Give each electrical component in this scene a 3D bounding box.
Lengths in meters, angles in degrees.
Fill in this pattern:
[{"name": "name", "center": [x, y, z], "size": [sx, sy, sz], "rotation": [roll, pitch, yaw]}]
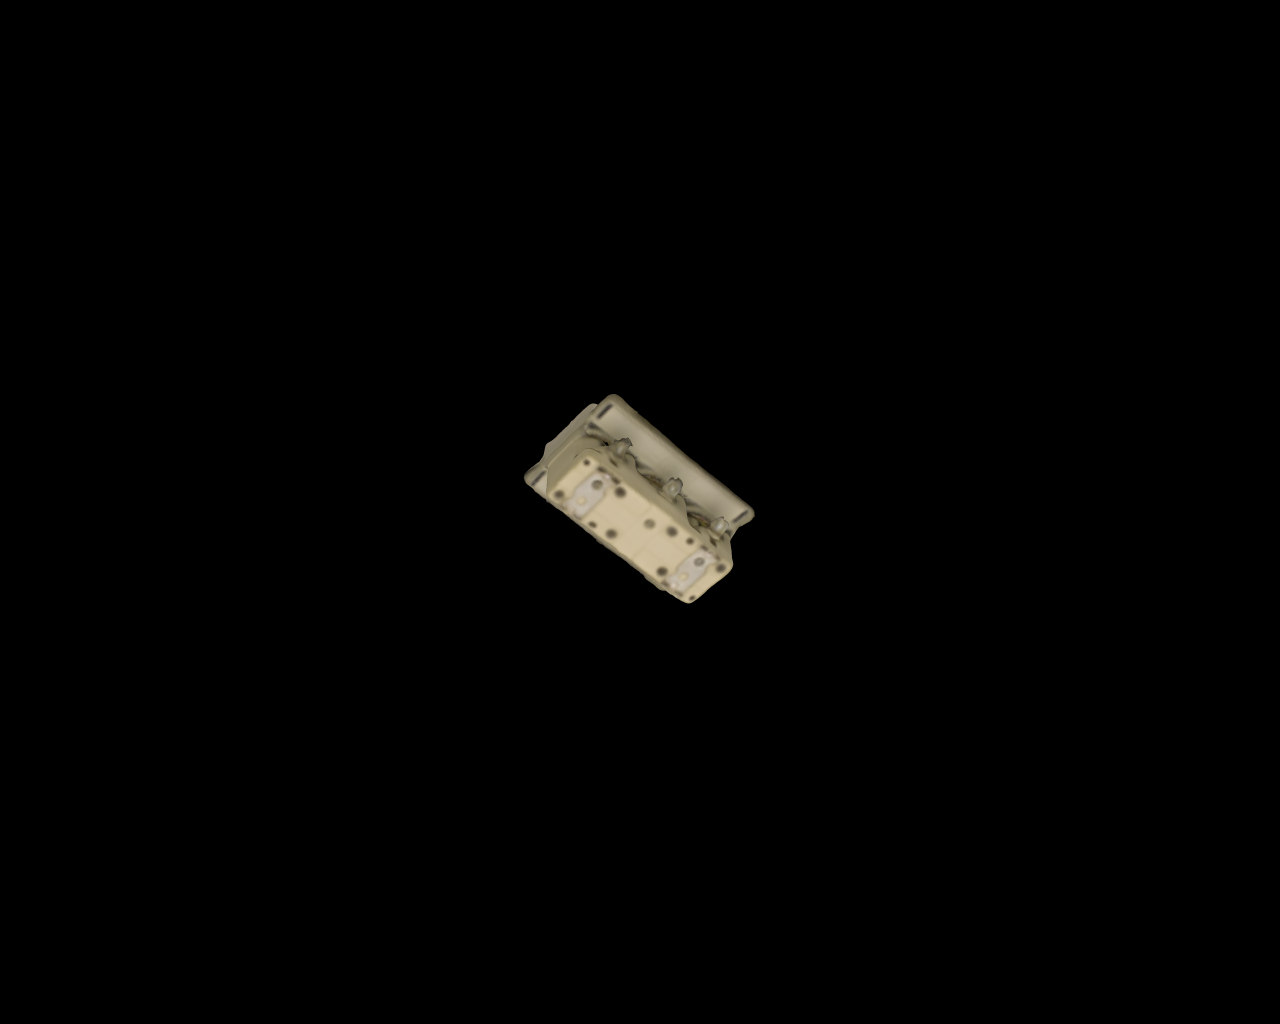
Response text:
[{"name": "electrical component", "center": [0.001, -0.003, 0.650], "size": [0.121, 0.078, 0.063], "rotation": [39, 24, -22]}]
